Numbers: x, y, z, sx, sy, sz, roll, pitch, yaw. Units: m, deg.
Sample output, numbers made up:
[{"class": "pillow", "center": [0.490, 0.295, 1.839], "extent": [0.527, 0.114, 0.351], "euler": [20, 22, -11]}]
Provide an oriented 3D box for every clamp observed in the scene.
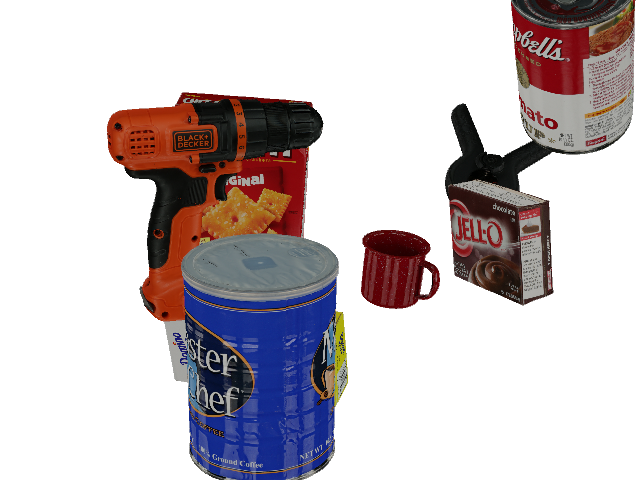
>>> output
[{"class": "clamp", "center": [0.174, -0.083, 1.159], "extent": [0.120, 0.039, 0.171], "euler": [22, 49, 19]}]

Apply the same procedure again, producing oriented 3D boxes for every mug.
[{"class": "mug", "center": [0.109, 0.044, 1.448], "extent": [0.117, 0.081, 0.093], "euler": [18, 26, 28]}]

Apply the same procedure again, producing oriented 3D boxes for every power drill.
[{"class": "power drill", "center": [-0.088, -0.029, 0.920], "extent": [0.184, 0.188, 0.057], "euler": [-5, 20, -16]}]

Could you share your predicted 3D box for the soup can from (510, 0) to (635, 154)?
[{"class": "soup can", "center": [0.146, -0.108, 0.615], "extent": [0.068, 0.068, 0.102], "euler": [0, -39, 15]}]

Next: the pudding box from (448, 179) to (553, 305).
[{"class": "pudding box", "center": [0.160, -0.001, 0.959], "extent": [0.039, 0.090, 0.114], "euler": [-15, 18, -25]}]

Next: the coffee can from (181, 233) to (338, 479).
[{"class": "coffee can", "center": [-0.040, 0.078, 0.719], "extent": [0.103, 0.140, 0.103], "euler": [0, 21, 0]}]

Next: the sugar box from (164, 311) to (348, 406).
[{"class": "sugar box", "center": [-0.064, 0.106, 1.058], "extent": [0.176, 0.093, 0.048], "euler": [9, 35, 19]}]

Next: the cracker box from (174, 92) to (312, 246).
[{"class": "cracker box", "center": [-0.099, -0.066, 1.319], "extent": [0.164, 0.214, 0.072], "euler": [4, 22, 0]}]
